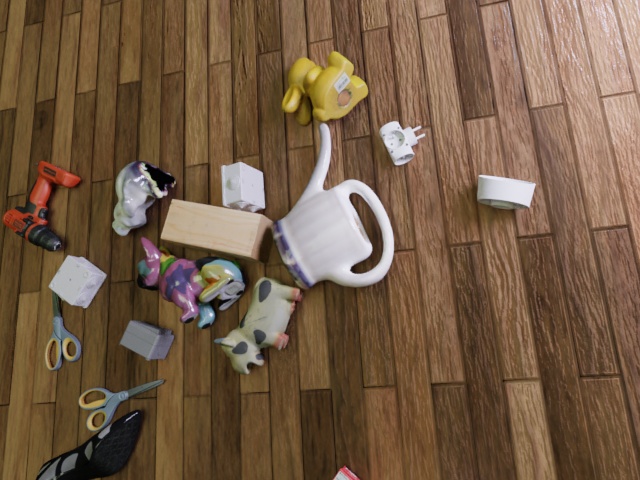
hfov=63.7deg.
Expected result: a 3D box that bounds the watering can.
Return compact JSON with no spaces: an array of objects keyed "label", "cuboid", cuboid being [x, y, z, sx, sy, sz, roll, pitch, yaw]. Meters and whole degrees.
[{"label":"watering can","cuboid":[0.003,-0.051,1.015,0.223,0.103,0.353,-29,67,8]}]

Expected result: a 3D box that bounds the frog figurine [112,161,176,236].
[{"label":"frog figurine","cuboid":[-0.415,-0.094,1.139,0.158,0.121,0.140,-37,37,14]}]
